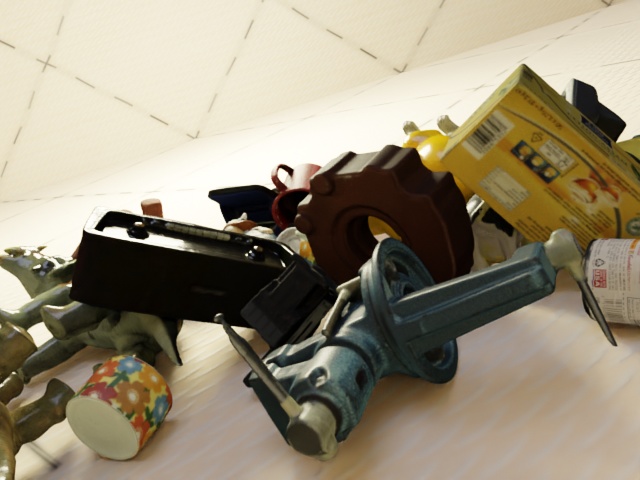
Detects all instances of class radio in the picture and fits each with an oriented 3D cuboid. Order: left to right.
[{"bbox_3d":[-0.128,0.029,0.562,0.229,0.073,0.131,13,11,-22],"label":"radio"}]

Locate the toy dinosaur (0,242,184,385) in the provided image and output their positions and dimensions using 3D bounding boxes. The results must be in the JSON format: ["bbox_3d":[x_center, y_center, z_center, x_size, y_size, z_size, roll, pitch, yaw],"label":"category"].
[{"bbox_3d":[-0.241,0.083,0.635,0.405,0.131,0.192,4,29,32],"label":"toy dinosaur"}]

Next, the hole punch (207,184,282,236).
[{"bbox_3d":[-0.112,-0.031,0.869,0.142,0.092,0.115,-8,-12,24],"label":"hole punch"}]

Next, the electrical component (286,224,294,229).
[{"bbox_3d":[-0.003,-0.002,0.748,0.102,0.045,0.078,-8,50,31],"label":"electrical component"}]

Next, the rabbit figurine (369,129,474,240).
[{"bbox_3d":[0.108,-0.046,0.666,0.173,0.121,0.162,-17,26,1],"label":"rabbit figurine"}]

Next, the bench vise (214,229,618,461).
[{"bbox_3d":[0.068,0.059,0.390,0.241,0.129,0.223,-28,-5,27],"label":"bench vise"}]

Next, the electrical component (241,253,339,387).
[{"bbox_3d":[-0.034,0.075,0.491,0.119,0.048,0.074,-49,-22,4],"label":"electrical component"}]

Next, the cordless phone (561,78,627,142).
[{"bbox_3d":[0.247,-0.099,0.636,0.184,0.146,0.089,-21,56,-21],"label":"cordless phone"}]

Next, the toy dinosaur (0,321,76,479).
[{"bbox_3d":[-0.310,0.173,0.448,0.472,0.105,0.198,-15,27,46],"label":"toy dinosaur"}]

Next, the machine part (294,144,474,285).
[{"bbox_3d":[0.061,-0.005,0.525,0.180,0.179,0.056,-1,29,37],"label":"machine part"}]

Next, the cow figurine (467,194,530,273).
[{"bbox_3d":[0.198,-0.031,0.575,0.068,0.098,0.167,-10,21,37],"label":"cow figurine"}]

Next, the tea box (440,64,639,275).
[{"bbox_3d":[0.203,-0.057,0.470,0.098,0.169,0.068,-45,7,38],"label":"tea box"}]

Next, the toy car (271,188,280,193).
[{"bbox_3d":[0.004,-0.077,0.919,0.202,0.053,0.089,-1,7,36],"label":"toy car"}]

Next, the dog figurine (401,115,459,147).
[{"bbox_3d":[0.135,-0.077,0.776,0.190,0.121,0.172,-46,28,-26],"label":"dog figurine"}]

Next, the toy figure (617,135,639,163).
[{"bbox_3d":[0.351,-0.078,0.581,0.180,0.082,0.089,-12,1,-5],"label":"toy figure"}]

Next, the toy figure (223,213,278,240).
[{"bbox_3d":[-0.096,0.004,0.749,0.155,0.057,0.064,29,83,47],"label":"toy figure"}]

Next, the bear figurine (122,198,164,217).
[{"bbox_3d":[-0.326,-0.017,0.935,0.120,0.131,0.196,-21,26,-17],"label":"bear figurine"}]
